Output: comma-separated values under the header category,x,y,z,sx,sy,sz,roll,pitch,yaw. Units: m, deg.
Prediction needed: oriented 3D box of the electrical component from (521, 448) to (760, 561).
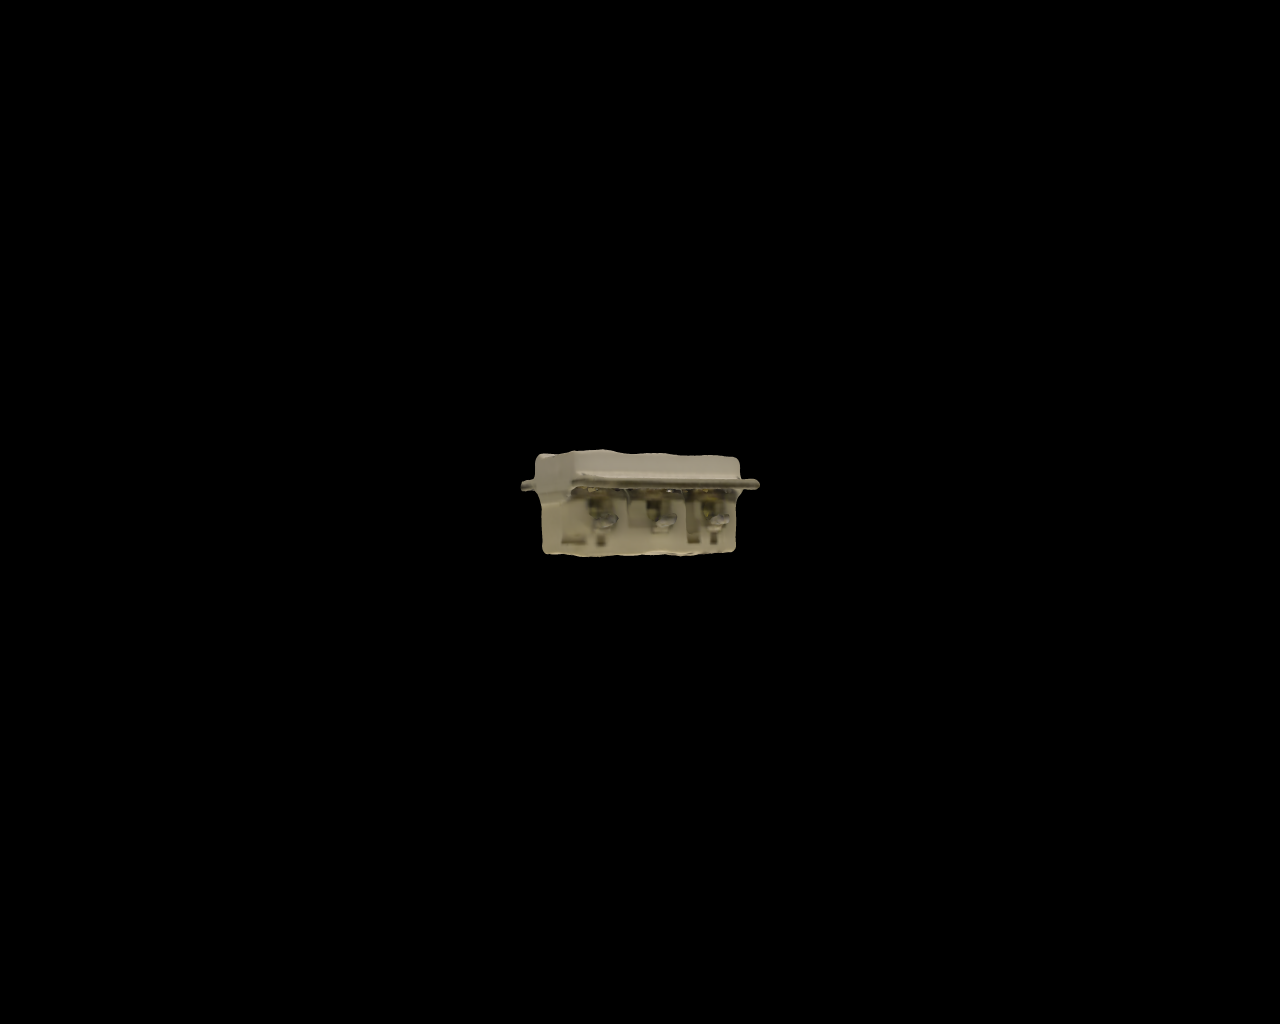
category,x,y,z,sx,sy,sz,roll,pitch,yaw
electrical component,0.001,-0.003,0.650,0.121,0.063,0.078,1,-2,-34
